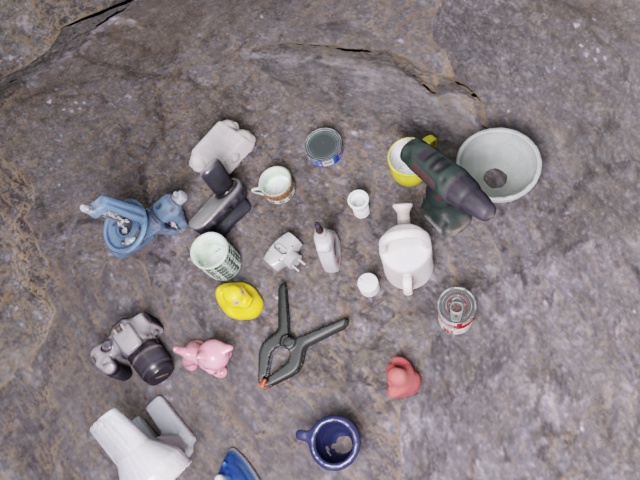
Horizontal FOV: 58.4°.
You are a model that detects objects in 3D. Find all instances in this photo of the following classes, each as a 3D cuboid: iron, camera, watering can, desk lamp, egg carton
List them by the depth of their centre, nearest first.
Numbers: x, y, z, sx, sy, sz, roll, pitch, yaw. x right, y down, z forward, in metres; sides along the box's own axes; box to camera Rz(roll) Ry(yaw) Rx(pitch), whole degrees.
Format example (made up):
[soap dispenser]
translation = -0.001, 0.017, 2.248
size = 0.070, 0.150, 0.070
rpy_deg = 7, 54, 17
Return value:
[iron]
translation = -0.150, 0.491, 0.990
size = 0.118, 0.142, 0.258
rpy_deg = -19, 66, 4
[desk lamp]
translation = -0.310, 0.378, 1.027
size = 0.118, 0.214, 0.202
rpy_deg = -45, 67, -8
[watering can]
translation = 0.160, 0.013, 1.087
size = 0.101, 0.194, 0.172
rpy_deg = -25, 66, 1
[camera]
translation = -0.372, 0.235, 1.158
size = 0.143, 0.101, 0.136
rpy_deg = -42, 67, -6
[egg carton]
translation = -0.223, -0.203, 1.318
size = 0.107, 0.069, 0.150
rpy_deg = 35, 79, 21

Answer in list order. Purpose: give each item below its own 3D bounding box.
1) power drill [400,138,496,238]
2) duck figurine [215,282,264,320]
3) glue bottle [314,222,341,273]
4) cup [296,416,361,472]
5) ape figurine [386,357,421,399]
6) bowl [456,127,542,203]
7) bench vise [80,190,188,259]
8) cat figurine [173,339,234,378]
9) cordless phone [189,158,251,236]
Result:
[power drill]
translation = 0.246, -0.087, 1.102
size = 0.075, 0.209, 0.229
rpy_deg = -39, 66, -5
[duck figurine]
translation = -0.173, 0.117, 1.173
size = 0.104, 0.086, 0.077
rpy_deg = 23, 75, 19
[glue bottle]
translation = 0.010, 0.004, 1.132
size = 0.037, 0.173, 0.078
rpy_deg = -6, 68, 10
[cup]
translation = 0.019, 0.364, 1.031
size = 0.117, 0.095, 0.092
rpy_deg = 7, 70, 14
[ape figurine]
translation = 0.146, 0.254, 1.051
size = 0.076, 0.092, 0.078
rpy_deg = 27, 76, 20
[bowl]
translation = 0.362, -0.141, 1.173
size = 0.167, 0.075, 0.167
rpy_deg = -4, 68, 10
[bench vise]
translation = -0.394, -0.062, 1.214
size = 0.121, 0.220, 0.207
rpy_deg = 41, 81, 23
[cat figurine]
translation = -0.226, 0.226, 1.123
size = 0.127, 0.118, 0.067
rpy_deg = 8, 71, 14
[cordless phone]
translation = -0.234, -0.092, 1.213
size = 0.094, 0.185, 0.148
rpy_deg = 35, 79, 22
